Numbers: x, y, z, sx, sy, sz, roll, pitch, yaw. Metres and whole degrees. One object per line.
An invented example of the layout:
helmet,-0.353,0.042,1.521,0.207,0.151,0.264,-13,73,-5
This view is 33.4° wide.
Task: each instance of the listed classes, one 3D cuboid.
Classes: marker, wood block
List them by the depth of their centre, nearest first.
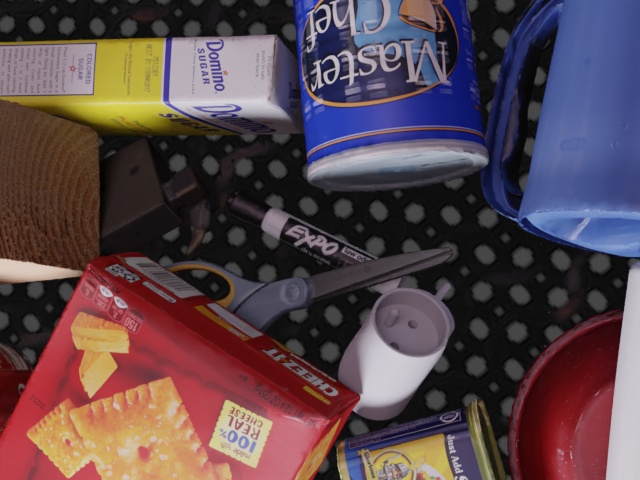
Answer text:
wood block,-0.242,-0.018,0.642,0.206,0.090,0.090,-6,81,27
marker,-0.004,0.001,0.649,0.121,0.020,0.020,27,90,14

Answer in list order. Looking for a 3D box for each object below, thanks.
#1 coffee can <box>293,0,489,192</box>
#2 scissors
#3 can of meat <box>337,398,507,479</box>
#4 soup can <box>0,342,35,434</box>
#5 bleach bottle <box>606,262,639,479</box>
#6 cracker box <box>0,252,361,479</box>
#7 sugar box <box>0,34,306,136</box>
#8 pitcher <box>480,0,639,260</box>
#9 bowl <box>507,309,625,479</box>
coffee can,0.037,-0.106,0.609,0.103,0.102,0.140,-7,82,11
scissors,-0.022,0.051,0.633,0.202,0.016,0.096,0,80,21
can of meat,0.063,0.149,0.598,0.084,0.057,0.102,-17,80,12
soup can,-0.223,0.093,0.644,0.068,0.102,0.068,-2,83,11
bleach bottle,0.189,0.138,0.512,0.102,0.068,0.251,4,88,11
cracker box,-0.101,0.138,0.609,0.164,0.072,0.214,32,102,15
sugar box,-0.100,-0.090,0.643,0.176,0.093,0.048,3,85,13
pitcher,0.180,-0.112,0.575,0.149,0.145,0.243,10,82,1
bowl,0.182,0.115,0.577,0.162,0.055,0.162,-1,84,12
